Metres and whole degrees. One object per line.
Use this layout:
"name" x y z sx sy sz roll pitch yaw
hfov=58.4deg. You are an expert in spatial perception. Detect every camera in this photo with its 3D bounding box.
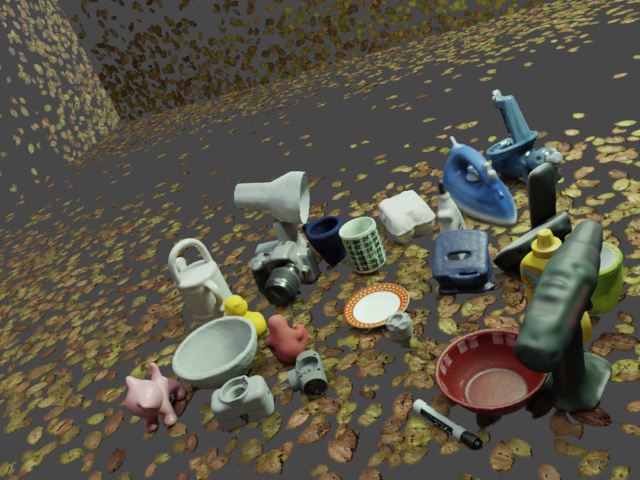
"camera" -0.090 0.074 1.245 0.142 0.101 0.137 -9 30 22

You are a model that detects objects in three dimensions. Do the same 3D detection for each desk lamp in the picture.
"desk lamp" -0.101 -0.050 1.350 0.203 0.214 0.118 -12 29 17

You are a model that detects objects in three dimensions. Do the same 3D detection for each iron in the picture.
"iron" 0.354 -0.138 1.270 0.118 0.142 0.257 -23 28 -4

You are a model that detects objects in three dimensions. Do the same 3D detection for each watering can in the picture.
"watering can" -0.270 0.085 1.249 0.172 0.194 0.101 -1 34 33

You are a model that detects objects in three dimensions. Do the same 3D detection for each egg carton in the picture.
"egg carton" 0.195 -0.055 1.311 0.107 0.069 0.150 -23 28 -3

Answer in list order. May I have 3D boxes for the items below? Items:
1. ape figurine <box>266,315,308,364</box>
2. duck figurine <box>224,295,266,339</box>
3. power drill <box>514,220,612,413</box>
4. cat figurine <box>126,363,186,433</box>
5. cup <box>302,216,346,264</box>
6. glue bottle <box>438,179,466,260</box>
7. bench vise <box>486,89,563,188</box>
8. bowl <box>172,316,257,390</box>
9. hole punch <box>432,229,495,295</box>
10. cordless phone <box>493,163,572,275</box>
"ape figurine" -0.067 0.176 1.058 0.077 0.092 0.076 -15 29 12
"duck figurine" -0.161 0.154 1.168 0.078 0.086 0.104 -36 31 -25
"power drill" 0.334 0.114 0.766 0.075 0.209 0.230 7 39 41
"cat figurine" -0.301 0.274 1.018 0.067 0.118 0.127 -17 28 9
"cup" 0.012 0.005 1.304 0.117 0.095 0.092 9 40 44
"glue bottle" 0.257 -0.042 1.134 0.037 0.173 0.078 -4 33 30
"bench vise" 0.457 -0.229 1.276 0.122 0.220 0.206 -38 32 -28
"bowl" -0.186 0.224 1.075 0.167 0.075 0.167 -16 28 9
"hole punch" 0.267 0.041 1.069 0.108 0.091 0.101 -6 31 26
"cordless phone" 0.375 -0.037 1.030 0.148 0.185 0.093 -31 29 -18
